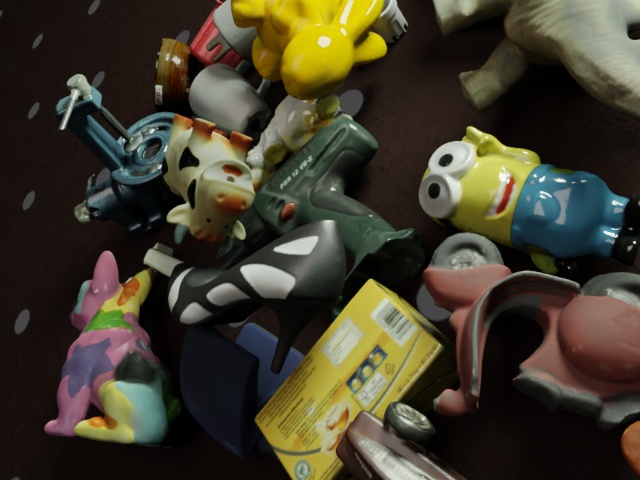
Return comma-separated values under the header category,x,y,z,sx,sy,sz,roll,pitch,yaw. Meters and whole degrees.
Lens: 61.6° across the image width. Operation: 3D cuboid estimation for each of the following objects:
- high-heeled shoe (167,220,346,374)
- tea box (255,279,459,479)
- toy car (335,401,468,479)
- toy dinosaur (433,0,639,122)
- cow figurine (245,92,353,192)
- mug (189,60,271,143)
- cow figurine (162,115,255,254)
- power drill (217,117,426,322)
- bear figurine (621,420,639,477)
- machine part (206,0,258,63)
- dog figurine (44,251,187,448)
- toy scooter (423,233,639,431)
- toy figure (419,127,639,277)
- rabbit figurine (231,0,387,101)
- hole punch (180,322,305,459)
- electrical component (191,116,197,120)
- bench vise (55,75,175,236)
category,x,y,z,sx,sy,sz,roll,pitch,yaw
high-heeled shoe,-0.074,0.020,0.512,0.249,0.086,0.145,27,104,45
tea box,0.034,0.132,0.467,0.169,0.068,0.098,-51,49,8
toy car,0.097,0.197,0.367,0.202,0.053,0.089,35,98,19
toy dinosaur,0.201,-0.201,0.447,0.199,0.105,0.471,-21,45,25
cow figurine,-0.047,-0.121,0.648,0.167,0.068,0.098,-41,45,10
mug,-0.105,-0.185,0.722,0.109,0.080,0.107,-46,61,0
cow figurine,-0.127,-0.065,0.594,0.195,0.085,0.127,31,106,58
power drill,-0.001,-0.002,0.559,0.232,0.086,0.207,-50,42,11
bear figurine,0.209,0.203,0.271,0.120,0.132,0.195,19,84,10
machine part,-0.047,-0.303,0.666,0.243,0.079,0.079,-32,53,18
dog figurine,-0.230,0.124,0.635,0.192,0.108,0.219,-8,67,30
toy scooter,0.149,0.076,0.375,0.184,0.075,0.135,18,64,23
toy figure,0.164,-0.025,0.439,0.180,0.089,0.082,20,66,32
rabbit figurine,-0.007,-0.214,0.588,0.162,0.121,0.173,-12,48,-2
hole punch,-0.090,0.145,0.544,0.142,0.092,0.115,22,87,38
electrical component,-0.178,-0.158,0.794,0.094,0.021,0.063,3,71,38
bench vise,-0.261,-0.111,0.704,0.224,0.240,0.129,-16,56,12
